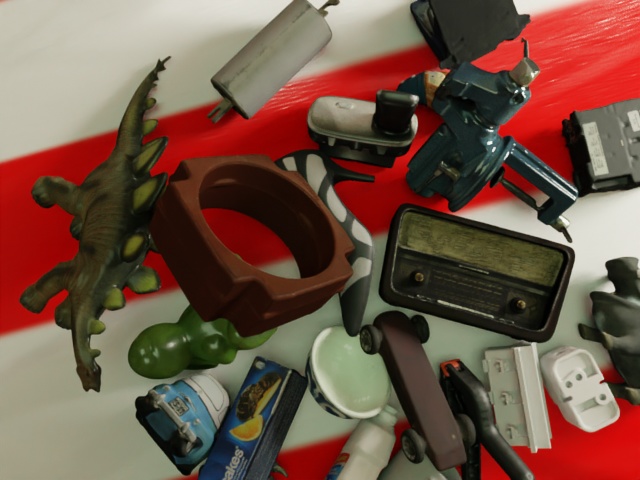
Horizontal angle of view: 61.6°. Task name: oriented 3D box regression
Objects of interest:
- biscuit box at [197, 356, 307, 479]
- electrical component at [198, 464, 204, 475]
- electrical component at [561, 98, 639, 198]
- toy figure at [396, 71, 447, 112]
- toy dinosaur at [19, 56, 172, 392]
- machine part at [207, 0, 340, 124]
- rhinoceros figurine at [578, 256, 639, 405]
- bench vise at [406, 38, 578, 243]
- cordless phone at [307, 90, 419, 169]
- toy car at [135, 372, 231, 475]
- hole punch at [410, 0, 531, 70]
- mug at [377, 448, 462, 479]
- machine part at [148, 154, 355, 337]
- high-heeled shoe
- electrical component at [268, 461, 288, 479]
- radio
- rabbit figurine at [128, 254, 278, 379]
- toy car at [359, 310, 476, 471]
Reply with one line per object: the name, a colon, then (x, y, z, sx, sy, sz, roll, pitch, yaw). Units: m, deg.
biscuit box: (-0.088, 0.251, 0.668, 0.059, 0.062, 0.202, 14, 69, 29)
electrical component: (-0.153, 0.362, 0.699, 0.075, 0.047, 0.119, 11, 86, 4)
electrical component: (0.404, -0.124, 0.715, 0.134, 0.058, 0.115, -9, 85, 2)
toy figure: (0.183, -0.199, 0.737, 0.155, 0.064, 0.057, 15, 109, 1)
toy dinosaur: (-0.264, -0.044, 0.704, 0.199, 0.105, 0.471, -11, 66, 15)
machine part: (-0.067, -0.252, 0.749, 0.079, 0.079, 0.243, 44, 88, 7)
rhinoceros figurine: (0.399, 0.116, 0.680, 0.112, 0.073, 0.190, -15, 83, 3)
bench vise: (0.229, -0.102, 0.667, 0.240, 0.129, 0.223, 37, 124, -2)
cordless phone: (0.053, -0.155, 0.677, 0.147, 0.184, 0.088, 11, 89, 4)
toy car: (-0.165, 0.216, 0.677, 0.109, 0.161, 0.103, 42, 58, 15)
hole punch: (0.199, -0.309, 0.744, 0.142, 0.092, 0.115, -30, 111, -3)
mug: (0.113, 0.311, 0.663, 0.081, 0.109, 0.107, 44, 101, -2)
machine part: (-0.076, 0.000, 0.621, 0.201, 0.201, 0.087, 52, 127, 20)
high-heeled shoe: (-0.001, -0.002, 0.713, 0.145, 0.086, 0.248, 5, 76, 2)
electrical component: (-0.075, 0.338, 0.700, 0.078, 0.045, 0.102, -25, 79, 28)
radio: (0.194, 0.045, 0.700, 0.230, 0.073, 0.131, 15, 85, 6)
rabbit figurine: (-0.158, 0.111, 0.674, 0.170, 0.159, 0.121, -25, 80, -19)
toy car: (0.118, 0.182, 0.670, 0.089, 0.053, 0.202, -7, 60, -26)
